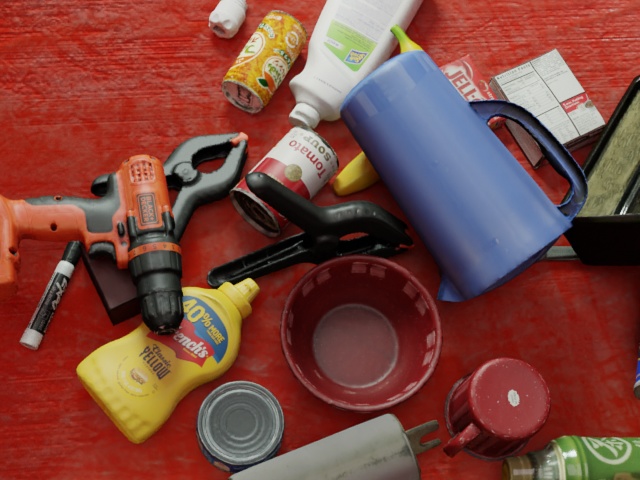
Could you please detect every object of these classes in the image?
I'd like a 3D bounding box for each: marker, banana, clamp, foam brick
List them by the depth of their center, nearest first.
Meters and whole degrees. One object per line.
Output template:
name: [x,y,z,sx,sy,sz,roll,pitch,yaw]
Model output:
foam brick: [-0.201,0.035,1.066,0.051,0.053,0.078,-25,73,-14]
marker: [-0.267,0.052,1.071,0.020,0.020,0.121,20,68,2]
clamp: [-0.007,0.001,1.077,0.209,0.165,0.036,6,49,-27]
clamp: [-0.151,-0.064,1.116,0.120,0.039,0.171,39,61,12]
banana: [0.077,-0.130,1.152,0.070,0.037,0.198,19,83,9]

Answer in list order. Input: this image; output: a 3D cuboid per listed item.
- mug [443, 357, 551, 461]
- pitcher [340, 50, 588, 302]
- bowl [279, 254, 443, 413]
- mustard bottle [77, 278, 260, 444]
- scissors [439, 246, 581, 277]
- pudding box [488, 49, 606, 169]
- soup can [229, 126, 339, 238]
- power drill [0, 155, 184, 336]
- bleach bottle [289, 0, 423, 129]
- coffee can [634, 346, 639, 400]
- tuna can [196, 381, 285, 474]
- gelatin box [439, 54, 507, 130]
mug: [0.166,0.169,1.035,0.117,0.081,0.093,-34,76,-17]
pitcher: [0.138,-0.072,1.064,0.149,0.145,0.243,-30,81,-38]
bowl: [0.038,0.098,1.064,0.162,0.055,0.162,2,69,-5]
mustard bottle: [-0.135,0.103,1.043,0.191,0.058,0.096,-40,82,-18]
scissors: [0.217,-0.002,1.142,0.201,0.016,0.096,-14,71,-11]
pudding box: [0.251,-0.147,1.190,0.090,0.039,0.113,-25,72,-14]
soup can: [-0.036,-0.061,1.112,0.068,0.068,0.102,39,70,9]
power drill: [-0.226,0.013,1.013,0.187,0.057,0.184,-7,66,-12]
bleach bottle: [0.033,-0.228,1.188,0.102,0.068,0.250,29,71,9]
coffee can: [0.376,0.094,1.074,0.103,0.103,0.140,14,68,0]
tuna can: [-0.077,0.180,1.030,0.086,0.034,0.086,2,65,-5]
gelatin box: [0.155,-0.154,1.187,0.073,0.030,0.089,-25,73,-14]
